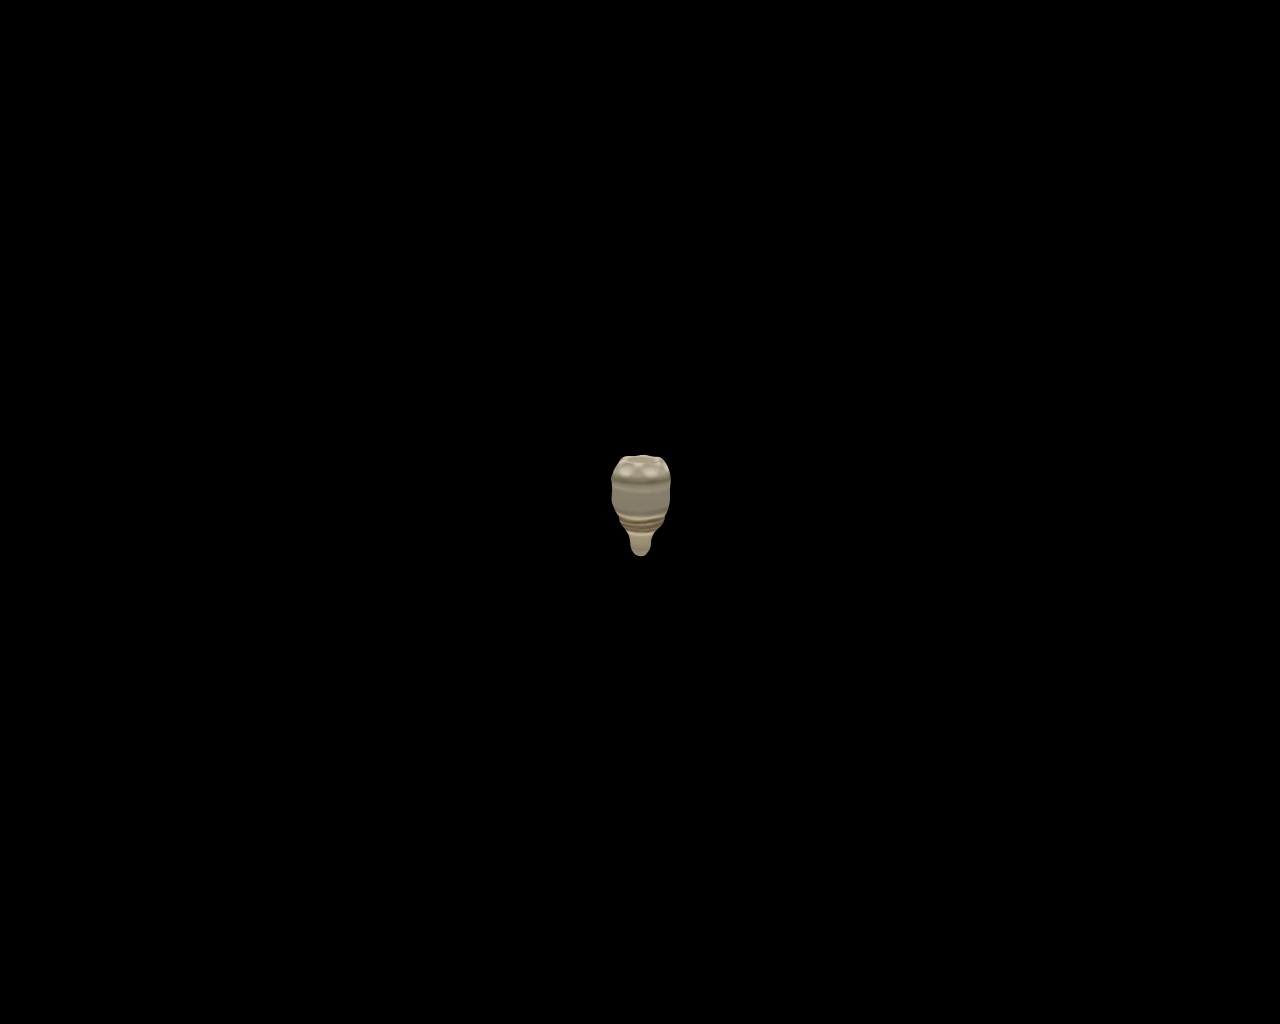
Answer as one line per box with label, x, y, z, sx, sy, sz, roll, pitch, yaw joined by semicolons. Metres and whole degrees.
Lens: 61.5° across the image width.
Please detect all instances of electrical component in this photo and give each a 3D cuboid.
electrical component;0.001;-0.003;0.650;0.035;0.061;0.035;0;14;0
